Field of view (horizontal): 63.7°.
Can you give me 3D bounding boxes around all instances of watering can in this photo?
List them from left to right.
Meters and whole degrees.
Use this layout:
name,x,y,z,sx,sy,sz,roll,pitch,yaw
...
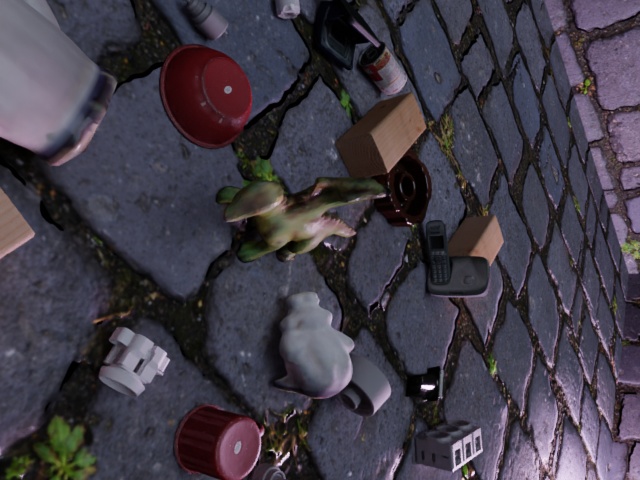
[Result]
name,x,y,z,sx,sy,sz,roll,pitch,yaw
watering can,-0.319,-0.152,0.490,0.221,0.103,0.356,41,31,-39

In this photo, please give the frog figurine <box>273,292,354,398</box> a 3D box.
name,x,y,z,sx,sy,sz,roll,pitch,yaw
frog figurine,-0.004,0.168,0.840,0.137,0.123,0.159,8,90,-29

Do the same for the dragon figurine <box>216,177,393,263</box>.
name,x,y,z,sx,sy,sz,roll,pitch,yaw
dragon figurine,0.002,-0.040,0.791,0.411,0.241,0.123,-1,82,-47
